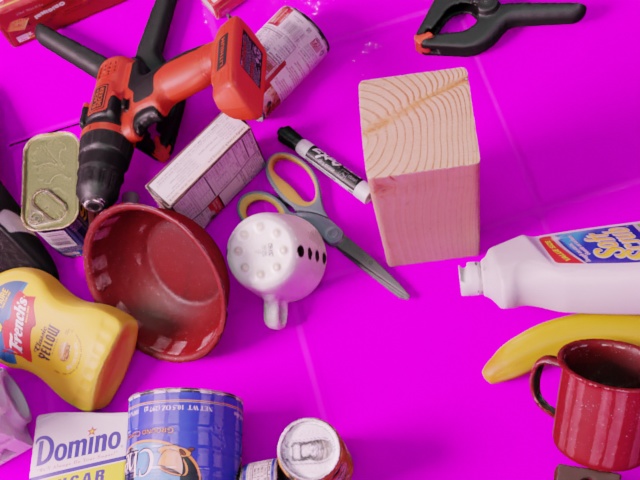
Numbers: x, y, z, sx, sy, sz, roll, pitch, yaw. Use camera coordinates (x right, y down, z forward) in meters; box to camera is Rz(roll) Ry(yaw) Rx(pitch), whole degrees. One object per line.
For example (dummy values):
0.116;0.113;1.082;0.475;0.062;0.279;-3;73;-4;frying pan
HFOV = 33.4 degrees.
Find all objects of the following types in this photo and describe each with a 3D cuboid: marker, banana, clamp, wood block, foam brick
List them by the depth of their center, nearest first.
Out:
0.218;0.231;0.888;0.053;0.051;0.078;8;70;11;foam brick
0.090;-0.057;0.935;0.091;0.206;0.090;-7;68;6;wood block
0.244;0.096;0.944;0.198;0.037;0.069;1;67;9;banana
0.004;-0.077;1.057;0.121;0.020;0.020;37;78;20;marker
0.179;-0.230;1.080;0.171;0.039;0.120;-38;64;0;clamp
-0.206;-0.172;1.116;0.164;0.036;0.210;-16;70;2;clamp

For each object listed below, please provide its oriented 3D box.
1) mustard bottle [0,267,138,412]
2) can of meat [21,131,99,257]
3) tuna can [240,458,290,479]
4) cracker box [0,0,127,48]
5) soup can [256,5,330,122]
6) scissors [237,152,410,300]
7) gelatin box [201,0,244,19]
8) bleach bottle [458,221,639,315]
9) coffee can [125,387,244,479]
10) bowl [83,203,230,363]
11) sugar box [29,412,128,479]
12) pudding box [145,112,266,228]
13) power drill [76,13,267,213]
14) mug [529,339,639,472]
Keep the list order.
-0.270;0.080;1.013;0.192;0.058;0.096;25;101;18;mustard bottle
-0.250;-0.042;1.047;0.057;0.084;0.102;-7;68;6;can of meat
-0.042;0.230;0.909;0.034;0.086;0.086;-12;68;6;tuna can
-0.305;-0.342;1.179;0.164;0.072;0.214;-23;68;0;cracker box
-0.048;-0.179;1.078;0.068;0.068;0.102;39;79;20;soup can
-0.007;0.001;1.031;0.096;0.016;0.202;-32;68;-3;scissors
-0.108;-0.291;1.152;0.073;0.030;0.089;-38;69;-8;gelatin box
0.250;0.029;0.943;0.251;0.068;0.102;-6;32;8;bleach bottle
-0.118;0.208;0.921;0.103;0.103;0.140;-3;68;7;coffee can
-0.140;0.031;0.990;0.162;0.162;0.055;28;36;18;bowl
-0.214;0.243;0.952;0.093;0.048;0.176;-3;70;8;sugar box
-0.107;-0.063;1.031;0.039;0.090;0.113;39;79;19;pudding box
-0.143;-0.122;0.993;0.188;0.057;0.184;-17;50;23;power drill
0.229;0.136;0.895;0.117;0.093;0.081;17;115;31;mug
